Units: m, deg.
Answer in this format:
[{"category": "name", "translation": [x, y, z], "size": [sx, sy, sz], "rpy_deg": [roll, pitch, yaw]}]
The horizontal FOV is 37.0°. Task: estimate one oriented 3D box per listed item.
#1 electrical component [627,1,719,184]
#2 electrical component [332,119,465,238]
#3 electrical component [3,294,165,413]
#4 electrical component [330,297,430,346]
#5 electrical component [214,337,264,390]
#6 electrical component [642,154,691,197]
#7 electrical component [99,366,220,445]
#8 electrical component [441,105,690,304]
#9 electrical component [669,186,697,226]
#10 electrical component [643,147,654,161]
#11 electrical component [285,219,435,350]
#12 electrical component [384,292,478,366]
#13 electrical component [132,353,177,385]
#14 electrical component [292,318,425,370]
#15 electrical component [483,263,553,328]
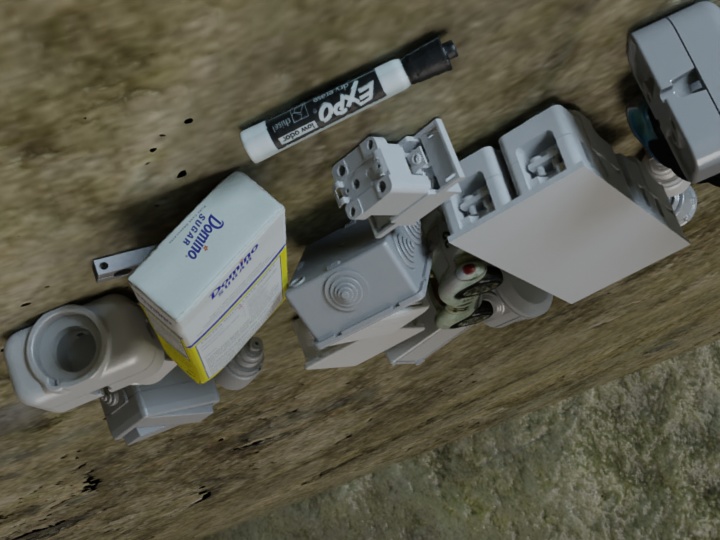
[{"category": "electrical component", "translation": [0.209, -0.109, 0.648], "size": [0.059, 0.095, 0.054], "rpy_deg": [-24, 165, 7]}, {"category": "electrical component", "translation": [0.021, -0.056, 0.671], "size": [0.064, 0.042, 0.081], "rpy_deg": [-4, 156, -45]}, {"category": "electrical component", "translation": [-0.191, 0.057, 0.740], "size": [0.095, 0.053, 0.059], "rpy_deg": [-22, 165, 1]}, {"category": "electrical component", "translation": [0.010, 0.017, 0.867], "size": [0.096, 0.061, 0.061], "rpy_deg": [-8, 160, -42]}, {"category": "electrical component", "translation": [-0.105, 0.079, 0.963], "size": [0.040, 0.040, 0.078], "rpy_deg": [-13, 162, -30]}, {"category": "electrical component", "translation": [0.255, -0.086, 0.897], "size": [0.040, 0.040, 0.078], "rpy_deg": [-27, 164, 17]}, {"category": "electrical component", "translation": [-0.179, 0.110, 0.928], "size": [0.096, 0.061, 0.062], "rpy_deg": [-7, 159, -44]}, {"category": "electrical component", "translation": [0.149, -0.045, 0.783], "size": [0.105, 0.060, 0.186], "rpy_deg": [-30, 149, 27]}, {"category": "electrical component", "translation": [0.282, -0.066, 1.002], "size": [0.048, 0.048, 0.062], "rpy_deg": [-31, 155, 30]}, {"category": "electrical component", "translation": [0.253, -0.103, 0.828], "size": [0.066, 0.048, 0.055], "rpy_deg": [-30, 156, 26]}, {"category": "electrical component", "translation": [0.000, 0.000, 0.755], "size": [0.100, 0.048, 0.099], "rpy_deg": [-27, -162, 20]}, {"category": "electrical component", "translation": [0.065, 0.044, 1.053], "size": [0.096, 0.061, 0.062], "rpy_deg": [-37, 160, 22]}, {"category": "electrical component", "translation": [-0.163, 0.064, 0.824], "size": [0.043, 0.043, 0.081], "rpy_deg": [-10, 161, -38]}, {"category": "electrical component", "translation": [-0.002, 0.051, 0.994], "size": [0.100, 0.048, 0.100], "rpy_deg": [-30, 163, 27]}, {"category": "electrical component", "translation": [0.136, 0.011, 0.995], "size": [0.080, 0.080, 0.051], "rpy_deg": [-7, 164, -44]}]
